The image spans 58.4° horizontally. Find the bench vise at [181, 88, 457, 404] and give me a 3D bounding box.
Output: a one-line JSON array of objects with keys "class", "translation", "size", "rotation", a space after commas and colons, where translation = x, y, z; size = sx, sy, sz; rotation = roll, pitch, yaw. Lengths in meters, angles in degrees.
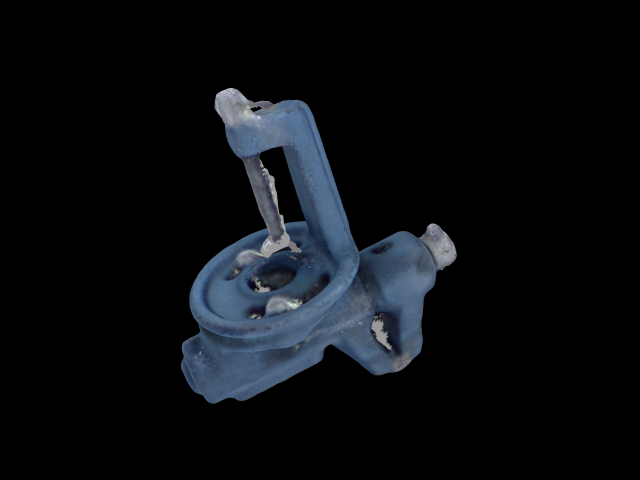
[{"class": "bench vise", "translation": [-0.004, -0.003, 0.408], "size": [0.208, 0.220, 0.121], "rotation": [-20, 32, -36]}]
